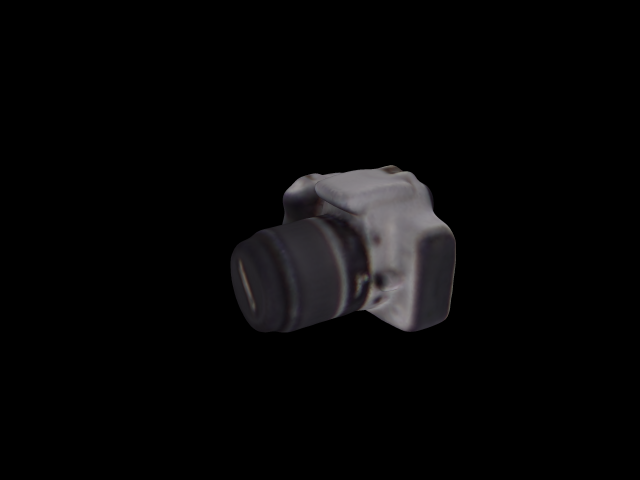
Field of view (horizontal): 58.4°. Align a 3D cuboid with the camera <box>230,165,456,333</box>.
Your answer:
[{"bbox_3d":[0.004,0.001,0.400,0.137,0.101,0.142,-14,27,-29],"label":"camera"}]
